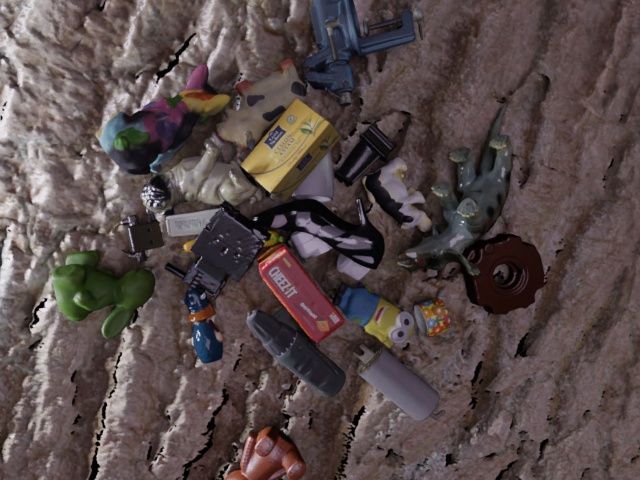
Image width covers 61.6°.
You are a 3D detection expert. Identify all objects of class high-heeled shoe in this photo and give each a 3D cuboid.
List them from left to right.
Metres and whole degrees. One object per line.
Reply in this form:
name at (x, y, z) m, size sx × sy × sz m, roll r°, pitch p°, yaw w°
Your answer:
high-heeled shoe at (-0.002, -0.003, 1.038) m, size 0.249 × 0.086 × 0.145 m, roll -6°, pitch 107°, yaw 14°

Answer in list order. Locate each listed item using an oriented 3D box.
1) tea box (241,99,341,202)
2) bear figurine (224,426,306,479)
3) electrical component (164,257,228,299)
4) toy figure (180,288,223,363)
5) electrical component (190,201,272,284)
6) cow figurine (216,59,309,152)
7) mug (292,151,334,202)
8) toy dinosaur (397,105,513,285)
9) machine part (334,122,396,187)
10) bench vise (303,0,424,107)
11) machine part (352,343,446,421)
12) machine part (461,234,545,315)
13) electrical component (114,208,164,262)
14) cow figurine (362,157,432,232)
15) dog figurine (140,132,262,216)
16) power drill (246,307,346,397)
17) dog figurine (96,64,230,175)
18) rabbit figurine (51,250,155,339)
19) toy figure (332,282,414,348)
tea box at (-0.055, -0.169, 1.020) m, size 0.098 × 0.068 × 0.169 m, roll 41°, pitch 94°, yaw 26°
bear figurine at (-0.134, 0.479, 1.090) m, size 0.120 × 0.132 × 0.196 m, roll 43°, pitch 83°, yaw -6°
electrical component at (-0.244, 0.066, 1.065) m, size 0.119 × 0.075 × 0.047 m, roll 33°, pitch 92°, yaw -6°
toy figure at (-0.237, 0.170, 1.083) m, size 0.064 × 0.058 × 0.154 m, roll -14°, pitch 92°, yaw -12°
electrical component at (-0.172, 0.012, 1.006) m, size 0.115 × 0.058 × 0.134 m, roll 34°, pitch 102°, yaw -4°
cow figurine at (-0.113, -0.251, 1.048) m, size 0.195 × 0.085 × 0.127 m, roll -29°, pitch 92°, yaw -4°
mug at (-0.021, -0.134, 1.077) m, size 0.110 × 0.080 × 0.107 m, roll 5°, pitch 85°, yaw 22°
toy dinosaur at (0.318, -0.079, 1.090) m, size 0.405 × 0.131 × 0.192 m, roll -50°, pitch 140°, yaw -23°
machine part at (0.088, -0.168, 1.101) m, size 0.139 × 0.039 × 0.084 m, roll -45°, pitch 104°, yaw -3°
bench vise at (0.081, -0.377, 1.029) m, size 0.241 × 0.128 × 0.223 m, roll -11°, pitch 77°, yaw 12°
machine part at (0.165, 0.302, 1.133) m, size 0.243 × 0.079 × 0.079 m, roll 40°, pitch 90°, yaw -10°
machine part at (0.393, 0.073, 1.150) m, size 0.179 × 0.056 × 0.179 m, roll -1°, pitch 96°, yaw -8°
electrical component at (-0.355, -0.008, 1.061) m, size 0.078 × 0.045 × 0.102 m, roll -22°, pitch 101°, yaw -33°
cow figurine at (0.160, -0.076, 1.101) m, size 0.098 × 0.068 × 0.167 m, roll -31°, pitch 98°, yaw -4°
dog figurine at (-0.232, -0.091, 1.049) m, size 0.190 × 0.121 × 0.172 m, roll -40°, pitch 95°, yaw 12°
power drill at (-0.053, 0.190, 1.033) m, size 0.232 × 0.207 × 0.086 m, roll 43°, pitch 84°, yaw -11°
dog figurine at (-0.275, -0.225, 0.987) m, size 0.219 × 0.191 × 0.108 m, roll -37°, pitch 92°, yaw 13°
rabbit figurine at (-0.402, 0.105, 1.024) m, size 0.170 × 0.121 × 0.159 m, roll 0°, pitch 102°, yaw -5°
toy figure at (0.113, 0.149, 1.113) m, size 0.180 × 0.089 × 0.082 m, roll 28°, pitch 106°, yaw 0°
